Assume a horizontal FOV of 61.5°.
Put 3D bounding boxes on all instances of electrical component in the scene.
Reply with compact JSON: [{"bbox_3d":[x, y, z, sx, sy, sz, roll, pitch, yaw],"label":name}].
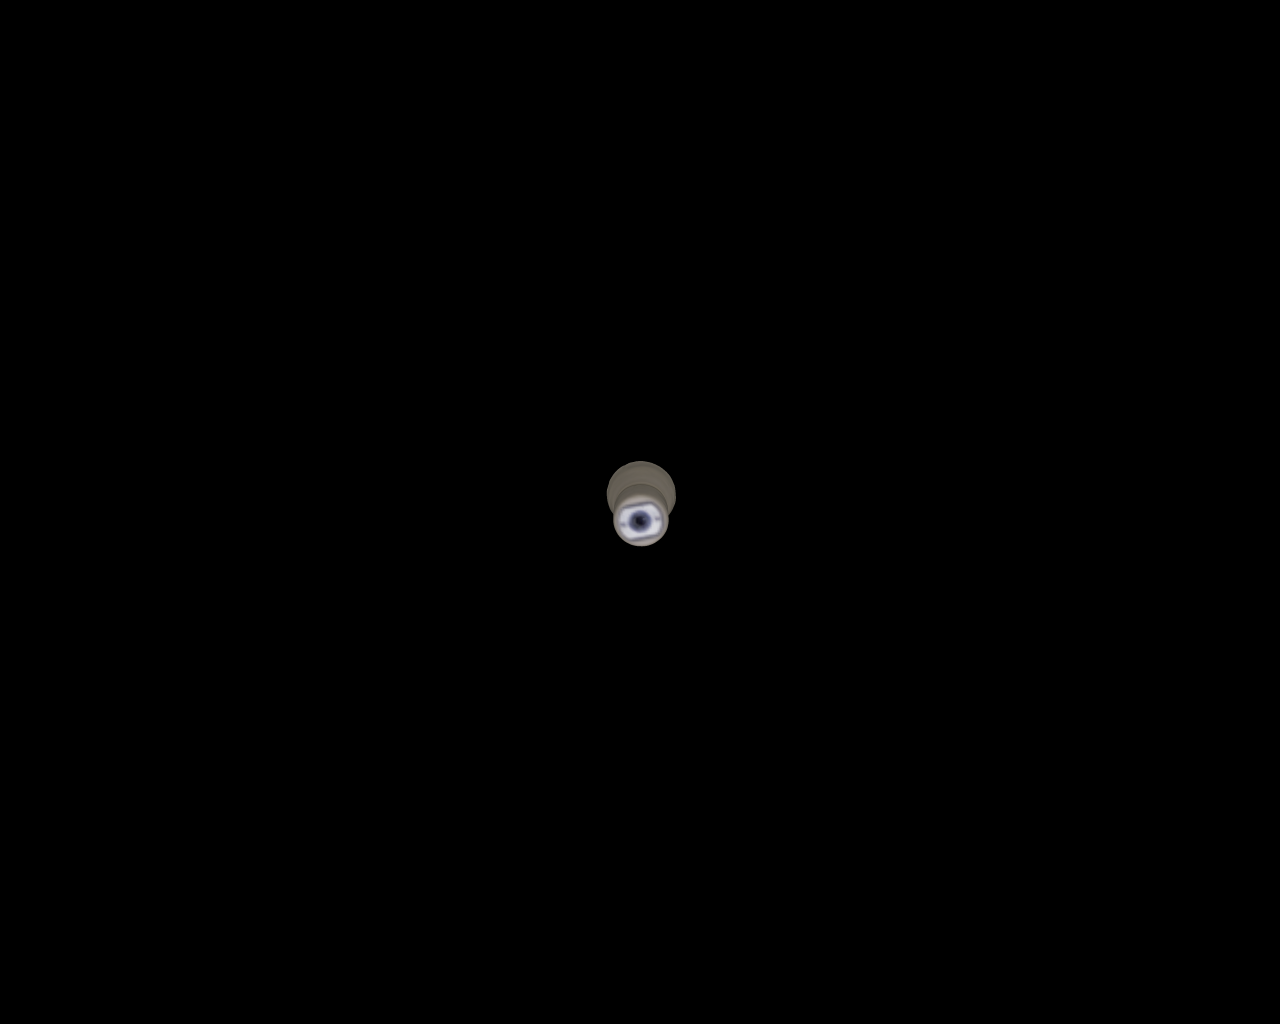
[{"bbox_3d":[0.001,-0.003,0.650,0.044,0.044,0.065,0,16,0],"label":"electrical component"}]
